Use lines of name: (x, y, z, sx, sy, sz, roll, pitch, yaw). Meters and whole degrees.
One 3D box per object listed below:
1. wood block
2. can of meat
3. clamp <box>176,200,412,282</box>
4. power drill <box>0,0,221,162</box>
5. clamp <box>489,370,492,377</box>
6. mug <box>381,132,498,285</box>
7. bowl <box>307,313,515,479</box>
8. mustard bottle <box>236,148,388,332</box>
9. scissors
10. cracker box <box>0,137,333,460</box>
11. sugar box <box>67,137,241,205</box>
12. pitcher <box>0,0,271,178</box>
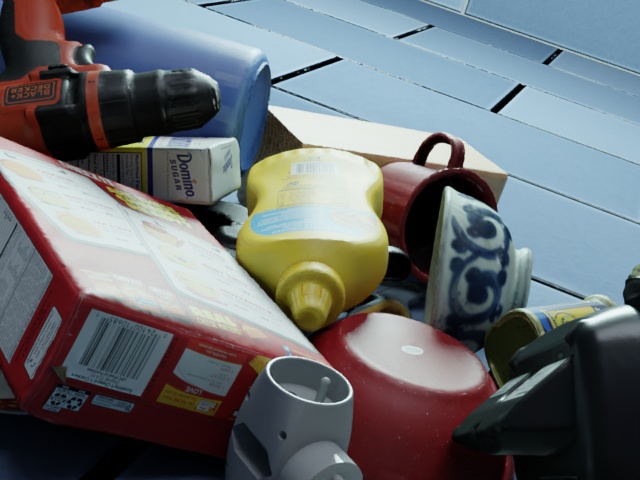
wood block: (0.045, -0.047, 0.929, 0.205, 0.090, 0.091, 6, 24, -30)
can of meat: (0.162, 0.089, 0.682, 0.083, 0.058, 0.102, -3, 58, -38)
clamp: (-0.049, 0.008, 0.769, 0.210, 0.036, 0.164, 28, 33, 37)
power drill: (-0.162, -0.136, 0.736, 0.184, 0.057, 0.187, -6, 50, 0)
clamp: (0.179, 0.076, 0.796, 0.171, 0.039, 0.120, 6, 28, -21)
mug: (0.083, -0.028, 0.844, 0.093, 0.117, 0.082, 10, 7, -30)
bowl: (0.047, 0.089, 0.631, 0.162, 0.055, 0.162, 16, 20, -6)
mustard bottle: (-0.004, 0.001, 0.686, 0.096, 0.058, 0.191, 1, 27, 0)
scissors: (0.048, 0.036, 0.823, 0.096, 0.016, 0.201, 22, 21, 14)
cracker box: (-0.111, 0.029, 0.590, 0.164, 0.072, 0.214, 23, 12, -39)
sugar box: (-0.151, -0.052, 0.761, 0.176, 0.048, 0.093, -1, 10, 8)
pitcher: (-0.166, -0.125, 0.865, 0.243, 0.145, 0.149, 13, 51, 6)
